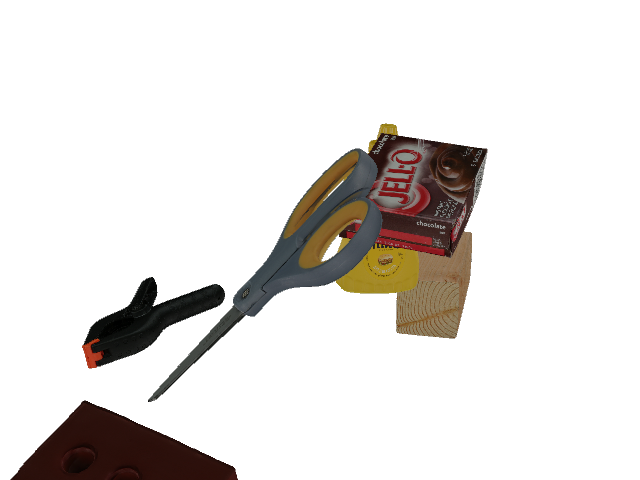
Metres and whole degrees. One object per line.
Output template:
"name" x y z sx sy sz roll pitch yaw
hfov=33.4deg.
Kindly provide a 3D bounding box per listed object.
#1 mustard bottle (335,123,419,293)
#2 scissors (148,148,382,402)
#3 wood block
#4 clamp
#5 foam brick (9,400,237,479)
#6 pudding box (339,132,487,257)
"mustard bottle" 0.070 -0.037 1.213 0.096 0.192 0.058 -1 17 -14
"scissors" -0.030 0.034 0.610 0.016 0.202 0.096 36 5 -26
"wood block" 0.176 0.061 1.622 0.091 0.090 0.206 4 22 12
"clamp" -0.186 0.086 1.169 0.120 0.039 0.171 -6 24 31
"foam brick" -0.075 0.111 0.425 0.078 0.051 0.052 18 44 23
"pudding box" 0.073 -0.037 0.825 0.090 0.039 0.113 11 35 16
